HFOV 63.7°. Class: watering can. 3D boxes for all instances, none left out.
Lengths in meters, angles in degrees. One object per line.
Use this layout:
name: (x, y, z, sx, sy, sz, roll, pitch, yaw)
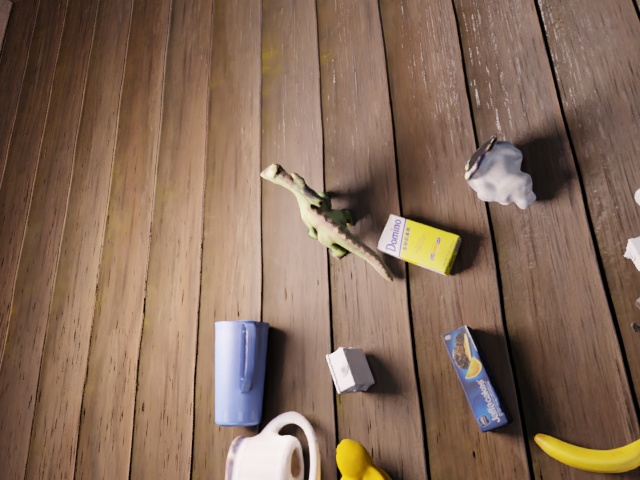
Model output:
watering can: (-0.106, 0.555, 1.114, 0.223, 0.102, 0.355, -10, 58, 23)

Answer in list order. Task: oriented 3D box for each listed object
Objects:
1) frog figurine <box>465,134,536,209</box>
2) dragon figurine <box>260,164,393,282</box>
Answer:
frog figurine: (0.410, -0.142, 1.149, 0.159, 0.122, 0.138, 34, 79, -4)
dragon figurine: (0.004, -0.062, 1.226, 0.416, 0.239, 0.122, 39, 88, 33)
